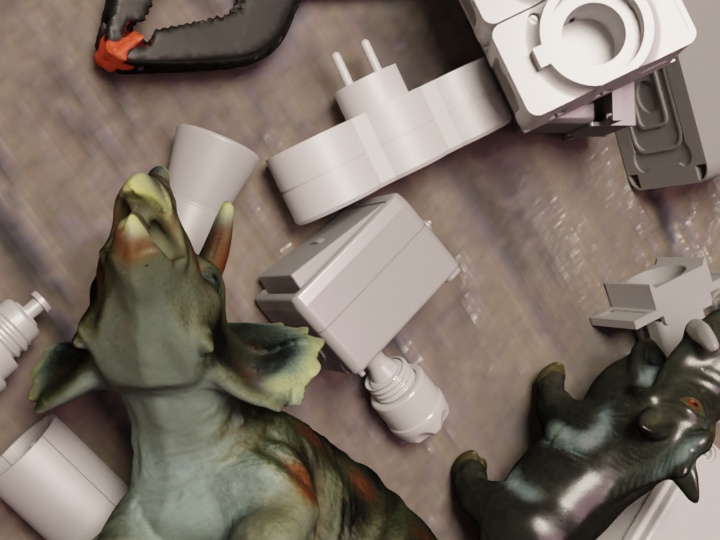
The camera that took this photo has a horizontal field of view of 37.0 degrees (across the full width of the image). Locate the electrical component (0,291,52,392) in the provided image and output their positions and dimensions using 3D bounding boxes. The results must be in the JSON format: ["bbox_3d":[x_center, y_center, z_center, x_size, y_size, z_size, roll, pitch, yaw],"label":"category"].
[{"bbox_3d":[-0.176,0.039,0.492,0.078,0.040,0.040,-43,105,-19],"label":"electrical component"}]

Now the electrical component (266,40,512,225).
[{"bbox_3d":[0.010,-0.085,0.573,0.138,0.052,0.073,-28,97,-22],"label":"electrical component"}]

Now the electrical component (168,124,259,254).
[{"bbox_3d":[-0.082,-0.034,0.537,0.044,0.044,0.065,23,84,-22],"label":"electrical component"}]

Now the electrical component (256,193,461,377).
[{"bbox_3d":[0.000,0.000,0.561,0.096,0.062,0.061,-46,106,-18],"label":"electrical component"}]

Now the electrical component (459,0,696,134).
[{"bbox_3d":[0.093,-0.159,0.546,0.089,0.062,0.150,-26,87,2],"label":"electrical component"}]

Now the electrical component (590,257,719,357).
[{"bbox_3d":[0.188,0.029,0.656,0.081,0.042,0.063,-23,101,-22],"label":"electrical component"}]

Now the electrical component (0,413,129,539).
[{"bbox_3d":[-0.132,0.111,0.508,0.043,0.043,0.081,-46,106,-18],"label":"electrical component"}]

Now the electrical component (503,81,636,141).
[{"bbox_3d":[0.118,-0.139,0.613,0.063,0.079,0.121,-1,89,-9],"label":"electrical component"}]

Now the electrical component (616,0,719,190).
[{"bbox_3d":[0.193,-0.110,0.643,0.057,0.078,0.113,-19,96,-21],"label":"electrical component"}]

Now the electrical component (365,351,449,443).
[{"bbox_3d":[0.020,0.063,0.579,0.035,0.035,0.061,-47,117,-18],"label":"electrical component"}]

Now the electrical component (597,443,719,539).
[{"bbox_3d":[0.196,0.169,0.647,0.109,0.056,0.108,42,73,-17],"label":"electrical component"}]
